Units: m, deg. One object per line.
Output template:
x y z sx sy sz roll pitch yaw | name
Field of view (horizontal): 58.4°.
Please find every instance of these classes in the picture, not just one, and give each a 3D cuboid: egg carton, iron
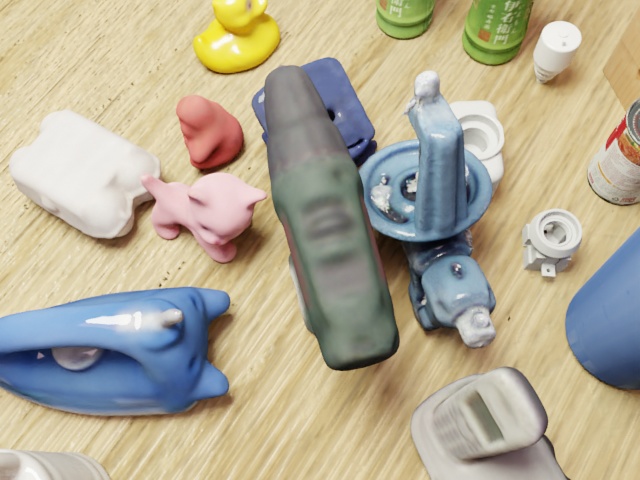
-0.244 -0.069 0.598 0.150 0.069 0.107 27 72 14 | egg carton
-0.213 0.088 0.494 0.258 0.141 0.118 -4 68 2 | iron

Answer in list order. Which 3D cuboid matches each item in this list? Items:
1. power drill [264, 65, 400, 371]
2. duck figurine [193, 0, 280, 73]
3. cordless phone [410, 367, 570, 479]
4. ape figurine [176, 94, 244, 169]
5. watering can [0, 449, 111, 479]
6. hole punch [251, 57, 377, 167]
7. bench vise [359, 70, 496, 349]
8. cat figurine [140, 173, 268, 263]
0.004 0.002 0.480 0.075 0.208 0.229 -16 68 -3 | power drill
-0.100 -0.247 0.653 0.104 0.086 0.077 -27 69 -7 | duck figurine
0.137 0.167 0.418 0.094 0.185 0.147 -28 69 -8 | cordless phone
-0.123 -0.120 0.600 0.076 0.092 0.078 9 69 7 | ape figurine
-0.243 0.206 0.420 0.173 0.194 0.101 -4 68 2 | watering can
-0.003 -0.118 0.592 0.109 0.091 0.101 -30 69 -8 | hole punch
0.109 -0.025 0.479 0.121 0.220 0.207 -33 70 -10 | bench vise
-0.113 -0.034 0.550 0.127 0.118 0.067 20 71 11 | cat figurine
